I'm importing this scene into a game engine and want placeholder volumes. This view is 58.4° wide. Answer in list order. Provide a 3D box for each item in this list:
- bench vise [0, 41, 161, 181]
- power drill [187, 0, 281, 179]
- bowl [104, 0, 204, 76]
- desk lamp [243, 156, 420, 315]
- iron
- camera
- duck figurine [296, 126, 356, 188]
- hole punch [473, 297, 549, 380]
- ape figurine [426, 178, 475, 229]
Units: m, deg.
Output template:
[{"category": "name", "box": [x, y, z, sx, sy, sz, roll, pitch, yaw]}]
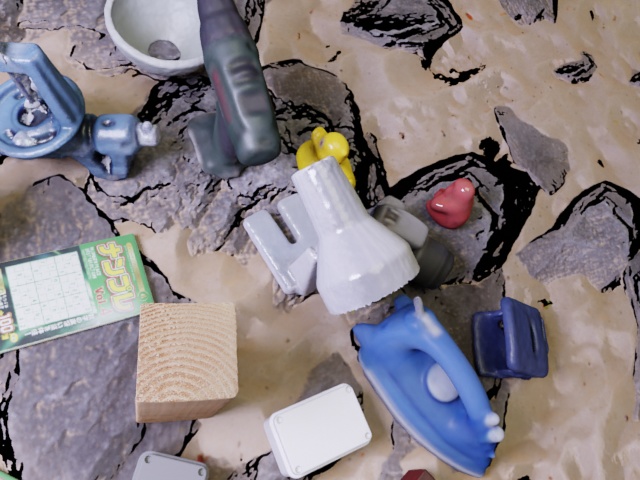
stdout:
[{"category": "bench vise", "box": [-0.300, -0.163, 0.676, 0.208, 0.219, 0.121, -11, 72, -21]}, {"category": "power drill", "box": [-0.122, -0.183, 0.748, 0.076, 0.208, 0.229, -17, 74, -23]}, {"category": "bowl", "box": [-0.226, -0.301, 0.839, 0.168, 0.074, 0.167, 7, 66, -15]}, {"category": "desk lamp", "box": [0.007, 0.003, 0.710, 0.118, 0.213, 0.203, -30, 79, -26]}, {"category": "iron", "box": [0.161, 0.185, 0.724, 0.119, 0.141, 0.258, -31, 80, -26]}, {"category": "camera", "box": [0.115, 0.023, 0.800, 0.137, 0.100, 0.143, 30, 62, -4]}, {"category": "duck figurine", "box": [0.017, -0.118, 0.836, 0.078, 0.086, 0.104, -35, 82, -27]}, {"category": "hole punch", "box": [0.281, 0.139, 0.811, 0.101, 0.091, 0.108, 7, 66, -15]}, {"category": "ape figurine", "box": [0.206, -0.063, 0.870, 0.078, 0.092, 0.076, -8, 71, -21]}]
